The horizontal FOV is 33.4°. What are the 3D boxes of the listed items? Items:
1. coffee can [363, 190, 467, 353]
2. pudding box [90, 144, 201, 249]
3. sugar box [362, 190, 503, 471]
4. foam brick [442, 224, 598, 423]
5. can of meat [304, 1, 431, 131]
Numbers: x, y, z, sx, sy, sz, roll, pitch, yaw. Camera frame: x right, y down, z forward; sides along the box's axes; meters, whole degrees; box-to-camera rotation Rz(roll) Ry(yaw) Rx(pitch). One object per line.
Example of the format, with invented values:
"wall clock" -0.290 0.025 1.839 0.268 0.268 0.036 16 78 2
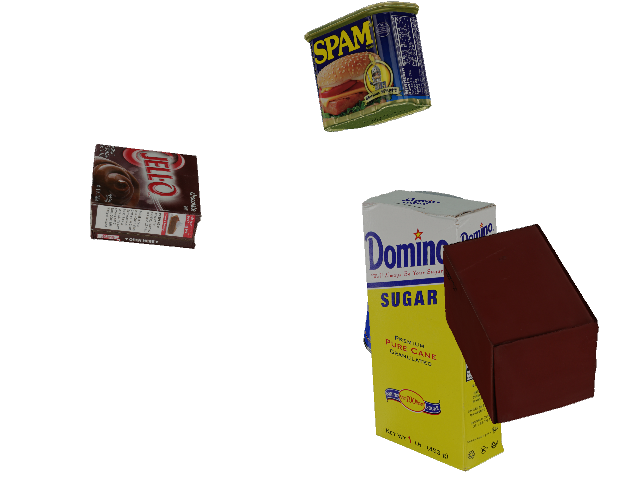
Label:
"coffee can" 0.097 0.037 1.002 0.103 0.140 0.103 3 24 -2
"pudding box" -0.149 -0.039 0.909 0.090 0.039 0.113 5 32 -12
"sugar box" 0.076 0.058 0.728 0.048 0.176 0.094 -18 18 -37
"foam brick" 0.094 0.038 0.514 0.051 0.053 0.078 -12 39 -5
"can of meat" 0.040 -0.141 0.884 0.057 0.084 0.102 -7 -4 -43
